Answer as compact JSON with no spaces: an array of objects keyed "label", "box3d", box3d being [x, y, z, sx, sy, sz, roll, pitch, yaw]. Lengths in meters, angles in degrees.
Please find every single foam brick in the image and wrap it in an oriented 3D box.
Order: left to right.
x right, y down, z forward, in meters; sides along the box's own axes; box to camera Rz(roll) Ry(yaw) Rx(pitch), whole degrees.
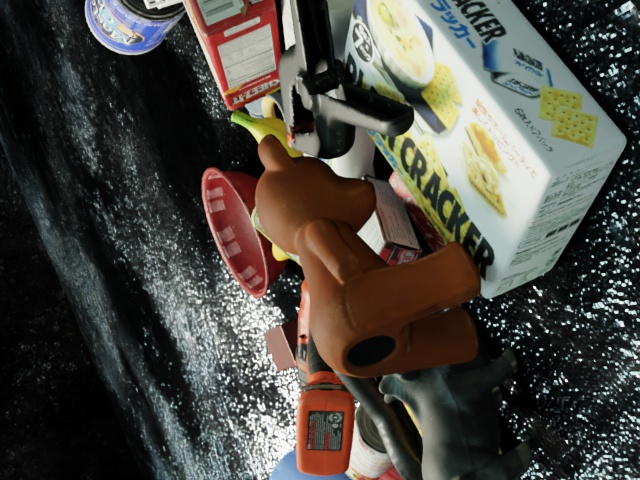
[{"label":"foam brick","box3d":[-0.026,0.119,1.251,0.053,0.051,0.078,68,158,3]}]

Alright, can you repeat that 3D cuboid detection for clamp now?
[{"label":"clamp","box3d":[-0.001,-0.127,0.798,0.164,0.036,0.210,66,164,5]},{"label":"clamp","box3d":[0.077,0.172,1.024,0.039,0.120,0.171,-33,83,25]}]

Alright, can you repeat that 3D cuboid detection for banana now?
[{"label":"banana","box3d":[-0.034,-0.054,1.097,0.070,0.037,0.198,9,134,26]}]

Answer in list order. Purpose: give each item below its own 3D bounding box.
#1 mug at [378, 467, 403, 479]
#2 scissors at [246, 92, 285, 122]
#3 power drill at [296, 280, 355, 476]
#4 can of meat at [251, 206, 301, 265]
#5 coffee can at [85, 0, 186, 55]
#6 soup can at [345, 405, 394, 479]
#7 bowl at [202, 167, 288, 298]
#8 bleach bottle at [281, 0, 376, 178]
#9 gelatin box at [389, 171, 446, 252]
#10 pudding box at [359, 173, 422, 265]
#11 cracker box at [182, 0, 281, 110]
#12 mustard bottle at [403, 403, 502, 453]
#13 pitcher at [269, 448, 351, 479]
[{"label":"mug","box3d":[0.108,0.281,1.070,0.117,0.093,0.082,37,175,-22]},{"label":"scissors","box3d":[-0.071,-0.161,1.132,0.202,0.016,0.096,64,153,20]},{"label":"power drill","box3d":[0.001,0.154,1.112,0.187,0.057,0.184,-95,5,-57]},{"label":"can of meat","box3d":[-0.007,0.001,1.050,0.084,0.057,0.102,41,178,42]},{"label":"coffee can","box3d":[-0.203,-0.277,1.205,0.103,0.102,0.140,68,158,-3]},{"label":"soup can","box3d":[0.060,0.208,1.117,0.068,0.068,0.102,58,156,22]},{"label":"bowl","box3d":[-0.077,-0.016,1.231,0.162,0.055,0.162,49,152,38]},{"label":"bleach bottle","box3d":[0.010,-0.120,0.925,0.103,0.068,0.251,53,157,36]},{"label":"gelatin box","box3d":[0.095,-0.035,0.851,0.089,0.030,0.073,60,157,17]},{"label":"pudding box","box3d":[0.044,0.010,0.908,0.113,0.039,0.090,-104,36,-54]},{"label":"cracker box","box3d":[-0.091,-0.230,0.961,0.214,0.072,0.164,86,161,-81]},{"label":"mustard bottle","box3d":[0.093,0.127,0.973,0.192,0.058,0.096,60,175,19]},{"label":"pitcher","box3d":[0.035,0.326,1.230,0.243,0.144,0.149,-163,66,-67]}]
